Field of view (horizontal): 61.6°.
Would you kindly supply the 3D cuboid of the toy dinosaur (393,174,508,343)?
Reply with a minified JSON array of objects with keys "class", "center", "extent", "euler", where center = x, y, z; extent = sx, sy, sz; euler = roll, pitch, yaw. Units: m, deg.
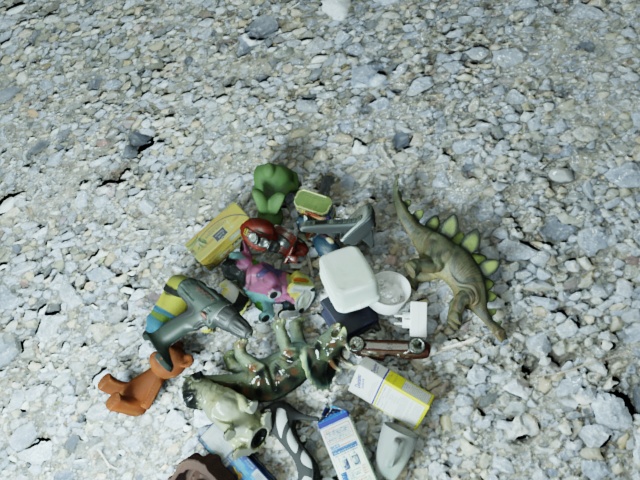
[{"class":"toy dinosaur","center":[0.297,0.045,1.292],"extent":[0.198,0.105,0.471],"euler":[-37,-101,-13]}]

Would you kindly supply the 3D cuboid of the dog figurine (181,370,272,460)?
[{"class":"dog figurine","center":[-0.214,0.386,1.210],"extent":[0.191,0.172,0.121],"euler":[21,-133,38]}]

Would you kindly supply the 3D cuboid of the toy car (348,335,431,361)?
[{"class":"toy car","center":[0.153,0.252,1.242],"extent":[0.202,0.089,0.053],"euler":[0,-107,8]}]

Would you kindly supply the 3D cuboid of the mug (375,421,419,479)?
[{"class":"mug","center":[0.161,0.463,1.165],"extent":[0.081,0.109,0.107],"euler":[18,-93,8]}]

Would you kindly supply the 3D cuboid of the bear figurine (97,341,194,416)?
[{"class":"bear figurine","center":[-0.408,0.320,1.281],"extent":[0.196,0.131,0.120],"euler":[-50,-139,-3]}]

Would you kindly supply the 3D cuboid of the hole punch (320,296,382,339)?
[{"class":"hole punch","center":[0.069,0.173,1.286],"extent":[0.116,0.092,0.142],"euler":[-33,-114,-8]}]

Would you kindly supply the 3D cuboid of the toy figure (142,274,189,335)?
[{"class":"toy figure","center":[-0.376,0.173,1.346],"extent":[0.082,0.089,0.180],"euler":[29,-106,11]}]

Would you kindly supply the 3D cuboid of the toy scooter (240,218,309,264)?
[{"class":"toy scooter","center":[-0.107,0.009,1.314],"extent":[0.184,0.135,0.075],"euler":[21,-73,-17]}]

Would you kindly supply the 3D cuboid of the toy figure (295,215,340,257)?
[{"class":"toy figure","center":[-0.004,-0.003,1.370],"extent":[0.064,0.057,0.154],"euler":[-44,-107,14]}]

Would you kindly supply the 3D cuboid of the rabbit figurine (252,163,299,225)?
[{"class":"rabbit figurine","center":[-0.118,-0.105,1.389],"extent":[0.121,0.159,0.170],"euler":[2,-94,-1]}]

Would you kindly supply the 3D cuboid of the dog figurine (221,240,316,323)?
[{"class":"dog figurine","center":[-0.136,0.090,1.332],"extent":[0.191,0.108,0.219],"euler":[-7,-141,-35]}]

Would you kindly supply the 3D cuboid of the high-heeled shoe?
[{"class":"high-heeled shoe","center":[-0.074,0.490,1.201],"extent":[0.145,0.086,0.249],"euler":[-1,-113,12]}]

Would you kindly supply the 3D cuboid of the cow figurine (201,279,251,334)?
[{"class":"cow figurine","center":[-0.253,0.182,1.340],"extent":[0.167,0.068,0.098],"euler":[-44,-104,-7]}]

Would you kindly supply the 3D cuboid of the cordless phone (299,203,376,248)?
[{"class":"cordless phone","center":[0.045,-0.038,1.329],"extent":[0.184,0.147,0.088],"euler":[0,-71,4]}]

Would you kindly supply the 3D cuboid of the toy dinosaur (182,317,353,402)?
[{"class":"toy dinosaur","center":[-0.108,0.304,1.254],"extent":[0.405,0.131,0.192],"euler":[-29,-112,4]}]

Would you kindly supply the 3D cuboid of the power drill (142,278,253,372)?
[{"class":"power drill","center":[-0.292,0.204,1.239],"extent":[0.207,0.085,0.232],"euler":[-44,-121,-8]}]

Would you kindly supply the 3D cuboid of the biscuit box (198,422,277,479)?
[{"class":"biscuit box","center":[-0.184,0.502,1.218],"extent":[0.203,0.062,0.059],"euler":[41,-100,18]}]

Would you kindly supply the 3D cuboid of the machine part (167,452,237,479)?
[{"class":"machine part","center":[-0.255,0.558,1.179],"extent":[0.180,0.056,0.179],"euler":[2,-85,25]}]

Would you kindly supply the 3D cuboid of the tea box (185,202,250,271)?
[{"class":"tea box","center":[-0.253,-0.008,1.388],"extent":[0.169,0.098,0.068],"euler":[-41,-109,-9]}]
